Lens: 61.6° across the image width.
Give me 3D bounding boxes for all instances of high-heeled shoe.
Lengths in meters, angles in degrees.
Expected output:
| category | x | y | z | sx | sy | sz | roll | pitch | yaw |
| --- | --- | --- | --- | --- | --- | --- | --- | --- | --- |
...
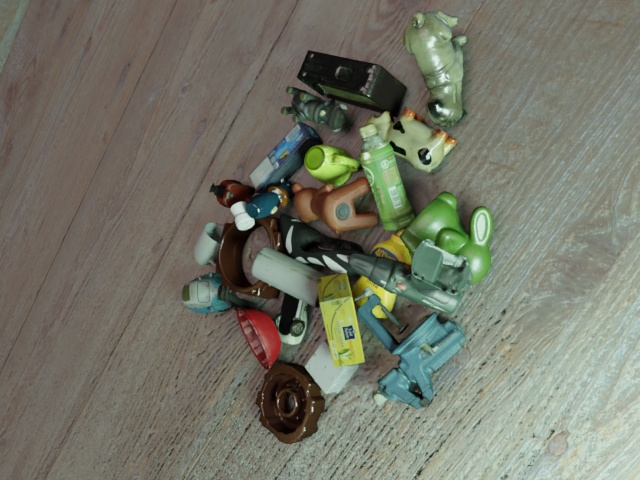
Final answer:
| category | x | y | z | sx | sy | sz | roll | pitch | yaw |
| --- | --- | --- | --- | --- | --- | --- | --- | --- | --- |
| high-heeled shoe | -0.002 | -0.004 | 1.192 | 0.249 | 0.086 | 0.145 | 45 | 143 | 18 |

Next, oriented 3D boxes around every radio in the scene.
| category | x | y | z | sx | sy | sz | roll | pitch | yaw |
| --- | --- | --- | --- | --- | --- | --- | --- | --- | --- |
| radio | 0.067 | -0.354 | 1.208 | 0.230 | 0.131 | 0.073 | 25 | 96 | 35 |

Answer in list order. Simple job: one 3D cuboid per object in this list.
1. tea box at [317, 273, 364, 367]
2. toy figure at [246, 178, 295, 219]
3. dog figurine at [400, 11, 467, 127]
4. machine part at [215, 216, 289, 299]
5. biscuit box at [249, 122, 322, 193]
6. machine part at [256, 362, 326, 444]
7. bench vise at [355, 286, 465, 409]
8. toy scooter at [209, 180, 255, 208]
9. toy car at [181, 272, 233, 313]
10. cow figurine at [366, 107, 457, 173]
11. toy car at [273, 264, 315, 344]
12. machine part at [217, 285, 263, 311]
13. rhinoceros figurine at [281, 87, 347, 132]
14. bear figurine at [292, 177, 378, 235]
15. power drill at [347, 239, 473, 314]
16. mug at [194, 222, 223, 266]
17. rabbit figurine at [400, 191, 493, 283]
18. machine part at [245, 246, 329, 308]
| category | x | y | z | sx | sy | sz | roll | pitch | yaw |
| --- | --- | --- | --- | --- | --- | --- | --- | --- | --- |
| tea box | 0.043 | 0.166 | 1.113 | 0.068 | 0.169 | 0.098 | -12 | 29 | 3 |
| toy figure | -0.115 | -0.101 | 1.304 | 0.058 | 0.154 | 0.064 | -24 | 98 | 47 |
| dog figurine | 0.230 | -0.337 | 1.071 | 0.121 | 0.172 | 0.190 | -17 | 66 | 44 |
| machine part | -0.161 | 0.037 | 1.341 | 0.202 | 0.087 | 0.201 | 11 | 89 | 35 |
| biscuit box | -0.087 | -0.200 | 1.338 | 0.202 | 0.062 | 0.059 | -42 | 61 | 23 |
| machine part | -0.068 | 0.373 | 1.241 | 0.179 | 0.056 | 0.179 | -7 | 78 | 37 |
| bench vise | 0.152 | 0.202 | 1.058 | 0.223 | 0.129 | 0.241 | -45 | 78 | 13 |
| toy scooter | -0.220 | -0.114 | 1.376 | 0.184 | 0.135 | 0.075 | 19 | 96 | 37 |
| toy car | -0.314 | 0.139 | 1.425 | 0.162 | 0.103 | 0.109 | -10 | 76 | 32 |
| cow figurine | 0.176 | -0.211 | 1.142 | 0.195 | 0.085 | 0.127 | 40 | 103 | 30 |
| toy car | -0.057 | 0.144 | 1.270 | 0.074 | 0.056 | 0.201 | 12 | 88 | 43 |
| machine part | -0.201 | 0.153 | 1.322 | 0.084 | 0.138 | 0.039 | 17 | 73 | 38 |
| rhinoceros figurine | -0.013 | -0.308 | 1.278 | 0.191 | 0.112 | 0.073 | 37 | 116 | 46 |
| bear figurine | 0.024 | -0.081 | 1.225 | 0.196 | 0.132 | 0.120 | 22 | 128 | 63 |
| power drill | 0.172 | 0.065 | 0.997 | 0.232 | 0.207 | 0.086 | 25 | 67 | -3 |
| mug | -0.289 | 0.026 | 1.445 | 0.110 | 0.081 | 0.107 | 54 | 125 | 22 |
| rabbit figurine | 0.269 | -0.001 | 1.043 | 0.170 | 0.121 | 0.159 | 45 | 103 | 12 |
| machine part | -0.064 | 0.082 | 1.196 | 0.243 | 0.079 | 0.079 | 24 | 97 | 17 |
